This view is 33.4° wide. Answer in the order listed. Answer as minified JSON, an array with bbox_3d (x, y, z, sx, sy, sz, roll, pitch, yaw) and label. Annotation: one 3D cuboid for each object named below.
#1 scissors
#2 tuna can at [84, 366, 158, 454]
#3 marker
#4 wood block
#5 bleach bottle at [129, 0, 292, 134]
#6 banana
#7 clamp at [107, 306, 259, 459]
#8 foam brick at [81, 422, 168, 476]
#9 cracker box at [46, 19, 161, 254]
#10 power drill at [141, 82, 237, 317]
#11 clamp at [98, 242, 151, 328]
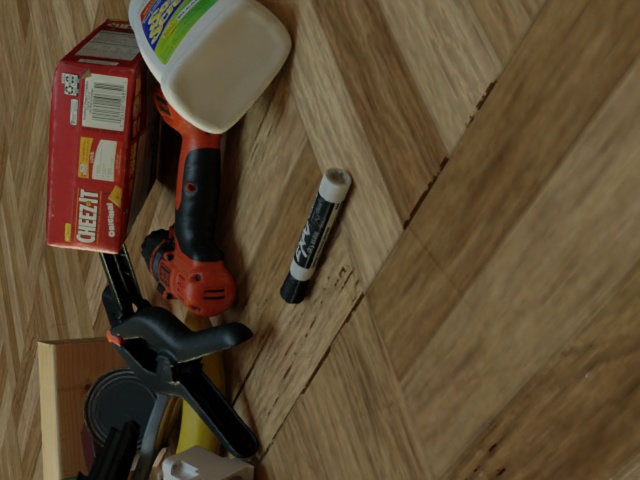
[{"bbox_3d":[-0.165,0.219,1.009,0.096,0.016,0.202,-45,-25,-79],"label":"scissors"},{"bbox_3d":[-0.190,0.169,1.064,0.034,0.086,0.086,119,147,-86],"label":"tuna can"},{"bbox_3d":[-0.005,0.001,0.734,0.121,0.020,0.020,111,146,-41],"label":"marker"},{"bbox_3d":[-0.271,0.219,1.239,0.090,0.090,0.206,174,93,-65],"label":"wood block"},{"bbox_3d":[-0.110,-0.169,0.865,0.102,0.068,0.251,-49,32,1],"label":"bleach bottle"},{"bbox_3d":[-0.113,0.158,0.944,0.070,0.037,0.198,31,118,36],"label":"banana"},{"bbox_3d":[-0.111,0.111,0.884,0.172,0.039,0.120,12,111,44],"label":"clamp"},{"bbox_3d":[-0.205,0.209,1.113,0.053,0.078,0.051,-60,41,49],"label":"foam brick"},{"bbox_3d":[-0.191,-0.103,0.975,0.213,0.072,0.164,-91,9,-69],"label":"cracker box"},{"bbox_3d":[-0.116,-0.041,0.930,0.185,0.057,0.188,-152,61,-62],"label":"power drill"},{"bbox_3d":[-0.175,0.086,1.058,0.164,0.036,0.210,55,158,9],"label":"clamp"}]
